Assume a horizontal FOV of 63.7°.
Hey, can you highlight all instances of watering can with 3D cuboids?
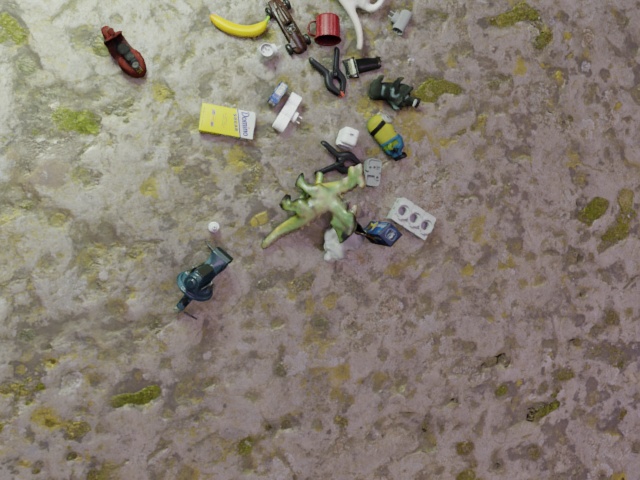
[{"bbox_3d":[0.114,-0.844,1.764,0.224,0.104,0.349,20,84,-12],"label":"watering can"}]

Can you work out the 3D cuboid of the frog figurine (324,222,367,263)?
[{"bbox_3d":[0.075,0.004,1.764,0.137,0.125,0.156,11,124,-22],"label":"frog figurine"}]

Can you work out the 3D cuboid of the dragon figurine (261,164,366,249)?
[{"bbox_3d":[0.005,-0.084,1.674,0.245,0.121,0.409,34,93,21],"label":"dragon figurine"}]
